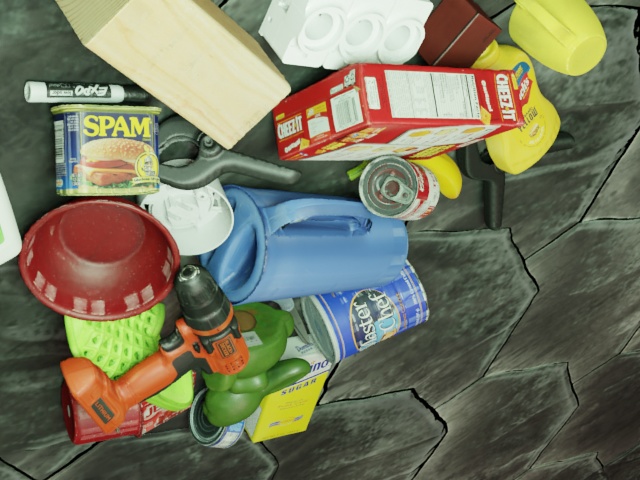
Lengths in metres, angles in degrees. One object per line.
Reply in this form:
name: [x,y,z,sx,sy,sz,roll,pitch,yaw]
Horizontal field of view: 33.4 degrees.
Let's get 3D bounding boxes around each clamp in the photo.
clamp: [0.228,-0.098,1.375,0.209,0.036,0.165,21,110,-46]
clamp: [-0.109,-0.107,1.088,0.171,0.120,0.039,-7,166,-8]

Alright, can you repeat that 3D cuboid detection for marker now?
marker: [-0.218,-0.139,1.010,0.120,0.020,0.020,-4,134,-34]

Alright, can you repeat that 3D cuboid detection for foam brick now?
foam brick: [0.148,-0.223,1.166,0.078,0.051,0.052,-48,142,18]

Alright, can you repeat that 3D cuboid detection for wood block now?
wood block: [-0.129,-0.180,0.971,0.090,0.091,0.205,-42,143,10]

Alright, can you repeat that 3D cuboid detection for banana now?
banana: [0.121,-0.090,1.312,0.197,0.037,0.070,9,144,-41]

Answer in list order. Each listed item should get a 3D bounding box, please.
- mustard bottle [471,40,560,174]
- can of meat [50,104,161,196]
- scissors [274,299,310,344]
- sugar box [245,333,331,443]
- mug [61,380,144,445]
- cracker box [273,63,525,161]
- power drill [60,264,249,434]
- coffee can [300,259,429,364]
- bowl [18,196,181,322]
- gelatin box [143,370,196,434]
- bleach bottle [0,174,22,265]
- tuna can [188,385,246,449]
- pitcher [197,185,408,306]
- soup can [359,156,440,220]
mustard bottle: [0.214,-0.171,1.252,0.096,0.058,0.191,-47,132,-9]
can of meat: [-0.202,-0.085,1.018,0.101,0.058,0.084,-3,93,-35]
scissors: [-0.062,0.083,1.371,0.096,0.016,0.202,-17,136,-14]
sugar box: [-0.044,0.210,1.515,0.093,0.048,0.176,-9,138,-30]
mug: [-0.264,0.198,1.293,0.081,0.093,0.117,-8,156,-24]
cracker box: [0.082,-0.134,1.137,0.213,0.072,0.164,-4,173,-35]
power drill: [-0.174,0.117,1.129,0.187,0.057,0.184,-27,141,-7]
coffee can: [0.058,0.089,1.407,0.140,0.103,0.103,-23,142,-15]
bowl: [-0.225,0.008,1.100,0.162,0.055,0.162,-4,130,-5]
gelatin box: [-0.206,0.206,1.385,0.089,0.030,0.073,-26,145,-33]
bleach bottle: [-0.347,-0.072,0.955,0.102,0.068,0.251,-23,140,-16]
tuna can: [-0.139,0.237,1.440,0.033,0.086,0.086,16,121,-44]
pitcher: [-0.008,0.002,1.234,0.242,0.149,0.145,-1,111,-41]
soup can: [0.092,-0.057,1.210,0.068,0.068,0.102,-45,165,15]
